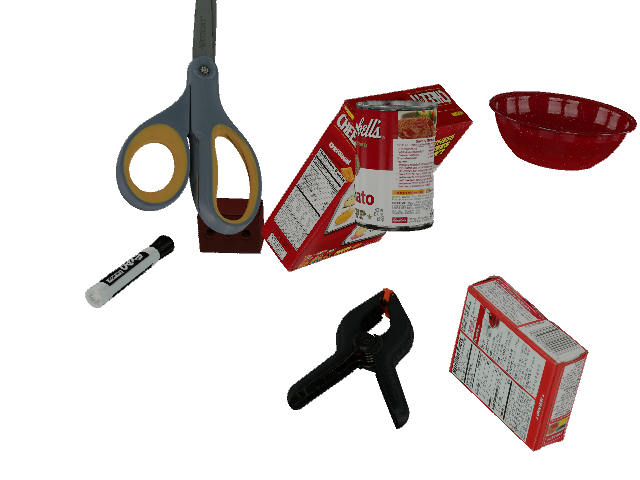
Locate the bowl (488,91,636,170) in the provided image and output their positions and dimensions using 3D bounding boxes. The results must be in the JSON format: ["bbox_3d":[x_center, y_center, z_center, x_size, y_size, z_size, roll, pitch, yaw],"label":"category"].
[{"bbox_3d":[0.264,-0.118,1.184,0.162,0.055,0.162,5,23,-2],"label":"bowl"}]

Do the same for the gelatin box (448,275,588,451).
[{"bbox_3d":[0.124,0.077,0.678,0.030,0.073,0.089,-15,39,-28],"label":"gelatin box"}]

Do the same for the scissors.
[{"bbox_3d":[-0.090,-0.095,0.659,0.096,0.202,0.016,-7,-20,-24],"label":"scissors"}]

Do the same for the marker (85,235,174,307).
[{"bbox_3d":[-0.170,0.026,0.973,0.020,0.020,0.121,0,24,28],"label":"marker"}]

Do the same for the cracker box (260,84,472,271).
[{"bbox_3d":[0.047,-0.071,1.193,0.163,0.072,0.214,-17,-28,-45],"label":"cracker box"}]

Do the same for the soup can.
[{"bbox_3d":[0.062,-0.063,0.886,0.068,0.102,0.068,0,12,0],"label":"soup can"}]

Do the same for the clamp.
[{"bbox_3d":[0.055,0.118,1.061,0.120,0.039,0.171,18,50,21],"label":"clamp"}]

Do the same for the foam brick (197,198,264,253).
[{"bbox_3d":[-0.110,-0.019,1.316,0.078,0.053,0.051,1,27,5],"label":"foam brick"}]
